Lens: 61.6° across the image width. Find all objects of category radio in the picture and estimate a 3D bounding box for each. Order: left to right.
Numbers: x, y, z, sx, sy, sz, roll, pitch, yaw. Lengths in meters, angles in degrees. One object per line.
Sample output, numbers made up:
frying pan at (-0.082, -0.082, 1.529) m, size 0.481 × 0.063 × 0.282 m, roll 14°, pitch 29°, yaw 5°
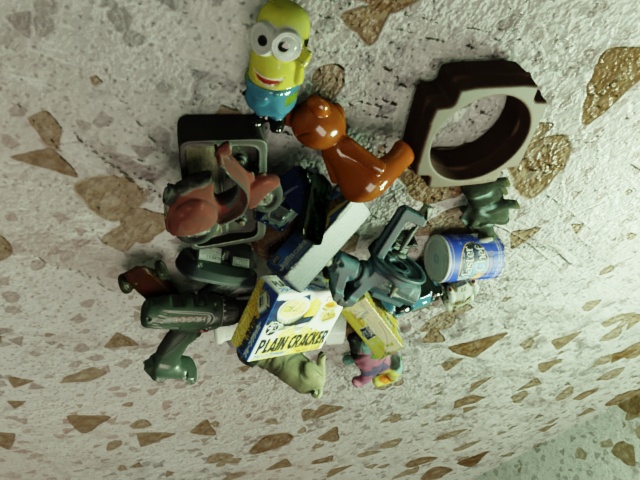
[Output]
radio at (-0.153, -0.089, 0.864) m, size 0.131 × 0.073 × 0.229 m, roll -6°, pitch 139°, yaw -13°

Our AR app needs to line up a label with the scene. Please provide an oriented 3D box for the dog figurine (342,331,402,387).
dog figurine at (0.149, 0.278, 1.377) m, size 0.191 × 0.109 × 0.219 m, roll 0°, pitch 135°, yaw -19°

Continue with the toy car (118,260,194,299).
toy car at (-0.310, 0.098, 1.039) m, size 0.089 × 0.053 × 0.202 m, roll -19°, pitch 145°, yaw 4°

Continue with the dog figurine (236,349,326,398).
dog figurine at (-0.095, 0.301, 1.268) m, size 0.190 × 0.172 × 0.121 m, roll 0°, pitch 127°, yaw -30°

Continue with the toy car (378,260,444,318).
toy car at (0.191, 0.111, 1.213) m, size 0.162 × 0.109 × 0.103 m, roll -16°, pitch 165°, yaw -19°

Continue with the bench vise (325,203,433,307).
bench vise at (0.120, 0.024, 1.010) m, size 0.223 × 0.129 × 0.240 m, roll 27°, pitch 113°, yaw -9°

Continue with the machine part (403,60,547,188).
machine part at (0.248, -0.189, 0.887) m, size 0.201 × 0.087 × 0.200 m, roll -8°, pitch 140°, yaw -14°

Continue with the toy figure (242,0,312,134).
toy figure at (-0.062, -0.233, 0.728) m, size 0.082 × 0.089 × 0.180 m, roll -2°, pitch 146°, yaw -12°

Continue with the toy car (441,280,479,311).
toy car at (0.329, 0.127, 1.272) m, size 0.073 × 0.056 × 0.201 m, roll -21°, pitch 162°, yaw 3°

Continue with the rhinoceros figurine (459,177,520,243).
rhinoceros figurine at (0.327, -0.067, 1.058) m, size 0.112 × 0.073 × 0.190 m, roll -26°, pitch 136°, yaw 6°

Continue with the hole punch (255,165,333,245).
hole punch at (-0.038, -0.059, 0.884) m, size 0.092 × 0.115 × 0.142 m, roll 12°, pitch 173°, yaw 22°

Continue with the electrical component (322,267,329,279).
electrical component at (0.023, 0.057, 1.104) m, size 0.094 × 0.063 × 0.021 m, roll 14°, pitch 132°, yaw -31°

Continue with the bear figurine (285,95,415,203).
bear figurine at (0.037, -0.157, 0.846) m, size 0.120 × 0.132 × 0.195 m, roll -13°, pitch 121°, yaw 51°

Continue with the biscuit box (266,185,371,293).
biscuit box at (-0.002, -0.003, 0.963) m, size 0.202 × 0.059 × 0.062 m, roll -48°, pitch 136°, yaw -8°

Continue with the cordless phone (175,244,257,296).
cordless phone at (-0.219, 0.071, 1.033) m, size 0.146 × 0.089 × 0.184 m, roll 13°, pitch 150°, yaw -32°

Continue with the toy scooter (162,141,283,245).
toy scooter at (-0.152, -0.073, 0.772) m, size 0.184 × 0.075 × 0.135 m, roll -22°, pitch 140°, yaw -1°

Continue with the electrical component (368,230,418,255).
electrical component at (0.143, 0.029, 1.129) m, size 0.075 × 0.048 × 0.119 m, roll 8°, pitch 134°, yaw -27°

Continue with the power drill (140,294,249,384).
power drill at (-0.246, 0.192, 1.059) m, size 0.232 × 0.086 × 0.207 m, roll 11°, pitch 127°, yaw -29°

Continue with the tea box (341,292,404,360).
tea box at (0.112, 0.172, 1.202) m, size 0.068 × 0.098 × 0.169 m, roll -32°, pitch 113°, yaw 15°

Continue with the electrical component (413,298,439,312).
electrical component at (0.232, 0.139, 1.296) m, size 0.102 × 0.045 × 0.078 m, roll -26°, pitch 111°, yaw 6°
